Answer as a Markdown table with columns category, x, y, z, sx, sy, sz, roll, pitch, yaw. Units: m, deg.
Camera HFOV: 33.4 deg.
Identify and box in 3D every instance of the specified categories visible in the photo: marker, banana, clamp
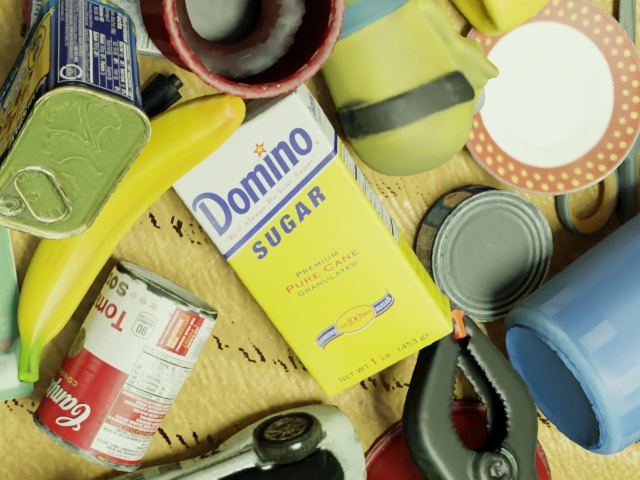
| category | x | y | z | sx | sy | sz | roll | pitch | yaw |
| --- | --- | --- | --- | --- | --- | --- | --- | --- | --- |
| marker | -0.126 | -0.053 | 0.610 | 0.121 | 0.020 | 0.020 | -43 | 110 | -6 |
| banana | -0.112 | -0.012 | 0.588 | 0.037 | 0.070 | 0.198 | 22 | 111 | -49 |
| clamp | 0.093 | 0.150 | 0.653 | 0.164 | 0.036 | 0.210 | -16 | 84 | -29 |

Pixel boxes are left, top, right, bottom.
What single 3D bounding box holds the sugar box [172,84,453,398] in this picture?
| category | x | y | z | sx | sy | sz | roll | pitch | yaw |
| --- | --- | --- | --- | --- | --- | --- | --- | --- | --- |
| sugar box | -0.004 | 0.001 | 0.634 | 0.093 | 0.048 | 0.176 | -31 | 112 | 13 |

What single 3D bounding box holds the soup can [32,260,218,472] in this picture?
| category | x | y | z | sx | sy | sz | roll | pitch | yaw |
| --- | --- | --- | --- | --- | --- | --- | --- | --- | --- |
| soup can | -0.111 | 0.071 | 0.613 | 0.068 | 0.069 | 0.102 | 29 | 90 | -22 |

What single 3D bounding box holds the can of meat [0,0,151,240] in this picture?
| category | x | y | z | sx | sy | sz | roll | pitch | yaw |
| --- | --- | --- | --- | --- | --- | --- | --- | --- | --- |
| can of meat | -0.131 | -0.065 | 0.549 | 0.057 | 0.084 | 0.102 | 17 | 132 | -30 |

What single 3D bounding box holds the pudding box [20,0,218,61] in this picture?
| category | x | y | z | sx | sy | sz | roll | pitch | yaw |
| --- | --- | --- | --- | --- | --- | --- | --- | --- | --- |
| pudding box | -0.104 | -0.147 | 0.589 | 0.113 | 0.039 | 0.090 | 7 | 99 | -18 |

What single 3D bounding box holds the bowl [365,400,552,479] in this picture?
| category | x | y | z | sx | sy | sz | roll | pitch | yaw |
| --- | --- | --- | --- | --- | --- | --- | --- | --- | --- |
| bowl | 0.098 | 0.192 | 0.715 | 0.162 | 0.055 | 0.162 | -4 | 101 | -19 |

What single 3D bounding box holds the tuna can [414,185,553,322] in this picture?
| category | x | y | z | sx | sy | sz | roll | pitch | yaw |
| --- | --- | --- | --- | --- | --- | --- | --- | --- | --- |
| tuna can | 0.105 | 0.008 | 0.692 | 0.086 | 0.034 | 0.086 | -4 | 102 | -18 |

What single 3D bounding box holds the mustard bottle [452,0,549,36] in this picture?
| category | x | y | z | sx | sy | sz | roll | pitch | yaw |
| --- | --- | --- | --- | --- | --- | --- | --- | --- | --- |
| mustard bottle | 0.155 | -0.214 | 0.653 | 0.191 | 0.058 | 0.096 | -36 | 97 | -10 |

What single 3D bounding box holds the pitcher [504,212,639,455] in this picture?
| category | x | y | z | sx | sy | sz | roll | pitch | yaw |
| --- | --- | --- | --- | --- | --- | --- | --- | --- | --- |
| pitcher | 0.242 | 0.025 | 0.669 | 0.242 | 0.145 | 0.149 | -31 | 121 | -14 |

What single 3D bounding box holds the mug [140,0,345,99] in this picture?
| category | x | y | z | sx | sy | sz | roll | pitch | yaw |
| --- | --- | --- | --- | --- | --- | --- | --- | --- | --- |
| mug | -0.055 | -0.126 | 0.543 | 0.117 | 0.082 | 0.093 | 20 | 94 | -25 |

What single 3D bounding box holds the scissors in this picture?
| category | x | y | z | sx | sy | sz | roll | pitch | yaw |
| --- | --- | --- | --- | --- | --- | --- | --- | --- | --- |
| scissors | 0.189 | -0.089 | 0.712 | 0.096 | 0.016 | 0.202 | -21 | 106 | -14 |
